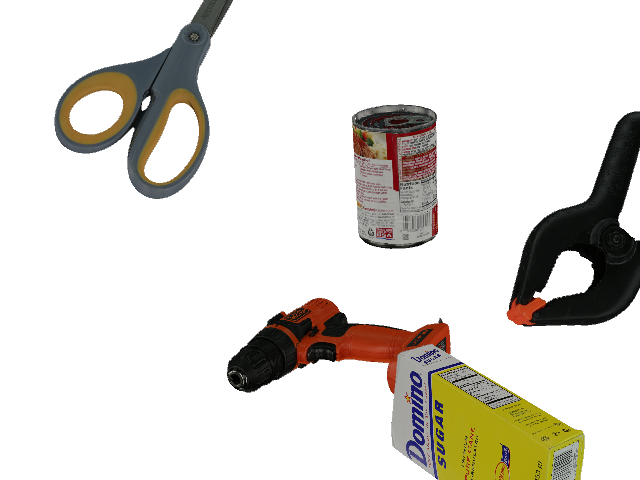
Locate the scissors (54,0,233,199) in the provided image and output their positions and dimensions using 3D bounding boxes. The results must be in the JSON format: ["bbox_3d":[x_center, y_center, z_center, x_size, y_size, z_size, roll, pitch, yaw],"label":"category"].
[{"bbox_3d":[-0.096,-0.115,0.633,0.096,0.201,0.016,9,-29,-5],"label":"scissors"}]

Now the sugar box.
[{"bbox_3d":[0.127,0.160,0.851,0.048,0.093,0.176,-12,24,-36],"label":"sugar box"}]

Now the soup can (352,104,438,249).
[{"bbox_3d":[0.062,-0.052,0.868,0.068,0.102,0.068,-3,23,1],"label":"soup can"}]

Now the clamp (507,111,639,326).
[{"bbox_3d":[0.201,0.007,0.708,0.120,0.171,0.039,42,-11,12],"label":"clamp"}]

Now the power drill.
[{"bbox_3d":[0.022,0.113,1.064,0.188,0.057,0.184,9,23,28],"label":"power drill"}]
